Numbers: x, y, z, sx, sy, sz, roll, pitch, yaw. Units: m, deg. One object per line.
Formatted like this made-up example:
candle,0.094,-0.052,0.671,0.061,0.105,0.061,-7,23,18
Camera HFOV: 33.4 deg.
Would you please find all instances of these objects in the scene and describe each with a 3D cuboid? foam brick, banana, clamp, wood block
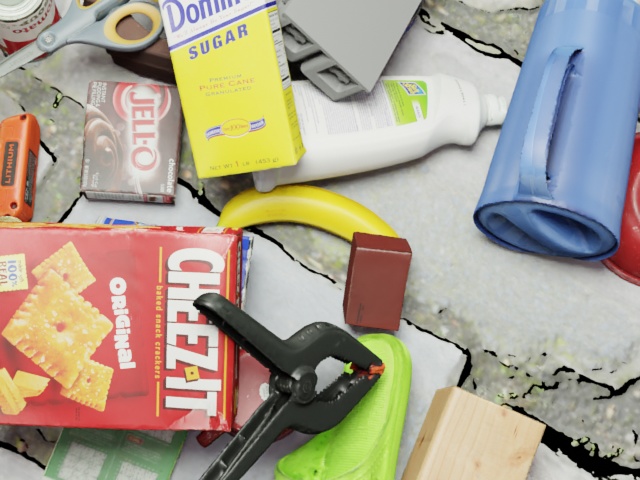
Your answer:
foam brick,0.052,0.037,0.985,0.053,0.051,0.078,8,108,-3
banana,-0.008,-0.017,1.017,0.197,0.037,0.069,6,98,-2
clamp,-0.027,0.127,0.868,0.209,0.036,0.164,5,93,-46
wood block,0.113,0.243,0.948,0.090,0.091,0.206,23,79,0

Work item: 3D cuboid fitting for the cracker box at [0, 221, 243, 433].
cracker box,-0.173,0.069,0.871,0.213,0.072,0.164,2,96,0

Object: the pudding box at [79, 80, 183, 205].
pudding box,-0.177,-0.093,1.013,0.090,0.039,0.113,3,79,-4

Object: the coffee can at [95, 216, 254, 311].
coffee can,-0.135,0.038,0.960,0.140,0.103,0.103,8,79,-3

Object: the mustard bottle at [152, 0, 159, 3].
mustard bottle,-0.115,-0.307,0.960,0.096,0.058,0.191,3,79,-18

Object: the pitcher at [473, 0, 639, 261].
pitcher,0.232,-0.114,0.992,0.145,0.149,0.242,22,71,-17

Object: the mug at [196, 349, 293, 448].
mug,-0.063,0.145,0.957,0.117,0.081,0.093,-36,84,-10

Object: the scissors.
scissors,-0.221,-0.169,0.951,0.096,0.016,0.201,41,80,4

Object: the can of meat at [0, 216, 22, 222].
can of meat,-0.279,0.037,0.959,0.057,0.084,0.102,-10,81,-6

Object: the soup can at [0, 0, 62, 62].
soup can,-0.281,-0.216,0.996,0.068,0.102,0.068,1,79,-5

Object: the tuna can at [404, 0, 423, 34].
tuna can,0.059,-0.241,1.062,0.086,0.034,0.086,1,79,-4

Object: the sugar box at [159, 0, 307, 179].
sugar box,-0.075,-0.146,0.902,0.093,0.048,0.176,-8,108,14

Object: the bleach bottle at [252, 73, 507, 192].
bleach bottle,0.057,-0.108,1.013,0.250,0.068,0.102,-6,61,-11

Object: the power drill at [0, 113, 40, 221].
power drill,-0.359,-0.084,0.990,0.187,0.057,0.184,2,83,-1

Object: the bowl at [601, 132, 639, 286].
bowl,0.338,-0.035,1.035,0.162,0.055,0.162,1,80,-4
